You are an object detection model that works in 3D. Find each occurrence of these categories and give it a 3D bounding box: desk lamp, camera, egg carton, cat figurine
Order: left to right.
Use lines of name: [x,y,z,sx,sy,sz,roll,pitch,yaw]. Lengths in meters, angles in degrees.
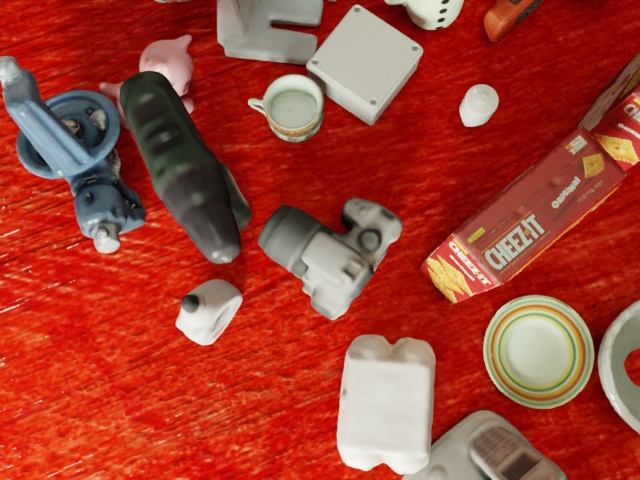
cat figurine: [-0.205,-0.198,0.700,0.128,0.118,0.067,-20,80,-3]
desk lamp: [-0.102,-0.313,0.672,0.203,0.213,0.118,7,80,2]
camera: [0.006,0.002,0.671,0.136,0.101,0.143,34,82,6]
egg carton: [0.075,0.185,0.653,0.107,0.069,0.150,4,80,1]

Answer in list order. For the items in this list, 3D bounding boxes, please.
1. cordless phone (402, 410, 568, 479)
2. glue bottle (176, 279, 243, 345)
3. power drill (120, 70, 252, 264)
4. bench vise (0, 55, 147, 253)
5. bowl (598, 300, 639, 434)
cordless phone: [0.165,0.253,0.581,0.147,0.185,0.094,-41,82,-6]
glue bottle: [-0.126,0.075,0.622,0.037,0.173,0.078,29,81,6]
power drill: [-0.135,-0.063,0.629,0.075,0.208,0.229,-30,81,-5]
bench vise: [-0.263,-0.098,0.631,0.121,0.220,0.207,-40,81,-6]
bowl: [0.390,0.146,0.655,0.167,0.075,0.167,0,80,0]
